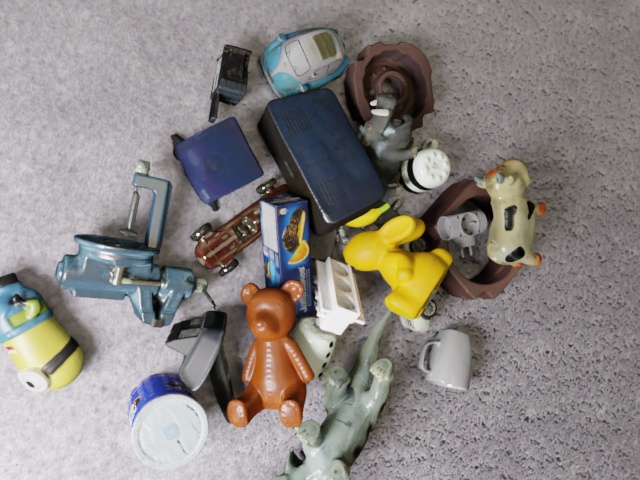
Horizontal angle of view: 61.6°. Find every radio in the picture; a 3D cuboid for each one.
[{"bbox_3d":[0.004,-0.135,0.906,0.131,0.073,0.229,-24,83,-24],"label":"radio"}]

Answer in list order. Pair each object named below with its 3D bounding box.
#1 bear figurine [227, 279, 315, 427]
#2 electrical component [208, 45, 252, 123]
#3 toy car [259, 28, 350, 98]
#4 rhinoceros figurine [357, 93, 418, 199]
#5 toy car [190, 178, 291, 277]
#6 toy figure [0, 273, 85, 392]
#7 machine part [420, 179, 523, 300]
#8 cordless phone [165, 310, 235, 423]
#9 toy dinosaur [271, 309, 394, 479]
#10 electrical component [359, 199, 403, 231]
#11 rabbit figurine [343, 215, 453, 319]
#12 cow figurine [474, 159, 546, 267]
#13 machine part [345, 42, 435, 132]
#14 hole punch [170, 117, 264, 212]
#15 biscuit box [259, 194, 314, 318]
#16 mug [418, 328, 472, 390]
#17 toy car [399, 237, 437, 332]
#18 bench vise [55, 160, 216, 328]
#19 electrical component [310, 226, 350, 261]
[{"bbox_3d":[-0.074,0.165,0.813,0.120,0.132,0.195,-2,100,13],"label":"bear figurine"},{"bbox_3d":[-0.149,-0.247,0.875,0.048,0.075,0.119,9,81,-22],"label":"electrical component"},{"bbox_3d":[-0.014,-0.309,0.917,0.162,0.103,0.109,-26,100,-19],"label":"toy car"},{"bbox_3d":[0.113,-0.165,0.949,0.112,0.073,0.190,9,124,0],"label":"rhinoceros figurine"},{"bbox_3d":[-0.119,-0.024,0.896,0.202,0.053,0.089,-37,99,-18],"label":"toy car"},{"bbox_3d":[-0.406,0.131,0.760,0.089,0.082,0.180,-27,96,-18],"label":"toy figure"},{"bbox_3d":[0.296,0.000,1.045,0.201,0.087,0.201,48,72,-15],"label":"machine part"},{"bbox_3d":[-0.164,0.210,0.822,0.089,0.147,0.184,-16,98,-7],"label":"cordless phone"},{"bbox_3d":[0.039,0.312,0.913,0.131,0.192,0.405,30,59,17],"label":"toy dinosaur"},{"bbox_3d":[0.116,-0.046,1.006,0.063,0.021,0.094,38,76,-16],"label":"electrical component"},{"bbox_3d":[0.123,0.034,0.905,0.173,0.122,0.162,28,100,22],"label":"rabbit figurine"},{"bbox_3d":[0.342,-0.051,0.977,0.127,0.086,0.194,8,86,-28],"label":"cow figurine"},{"bbox_3d":[0.129,-0.278,0.999,0.179,0.056,0.179,0,90,-21],"label":"machine part"},{"bbox_3d":[-0.161,-0.126,0.862,0.116,0.092,0.142,-31,104,-16],"label":"hole punch"},{"bbox_3d":[-0.054,0.030,0.885,0.063,0.059,0.202,-14,112,-30],"label":"biscuit box"},{"bbox_3d":[0.239,0.222,1.026,0.109,0.081,0.107,20,71,-13],"label":"mug"},{"bbox_3d":[0.167,0.070,0.996,0.056,0.073,0.201,-11,93,-19],"label":"toy car"},{"bbox_3d":[-0.261,0.005,0.800,0.223,0.129,0.240,10,92,-20],"label":"bench vise"},{"bbox_3d":[-0.001,-0.002,0.945,0.102,0.045,0.078,16,82,-21],"label":"electrical component"}]
